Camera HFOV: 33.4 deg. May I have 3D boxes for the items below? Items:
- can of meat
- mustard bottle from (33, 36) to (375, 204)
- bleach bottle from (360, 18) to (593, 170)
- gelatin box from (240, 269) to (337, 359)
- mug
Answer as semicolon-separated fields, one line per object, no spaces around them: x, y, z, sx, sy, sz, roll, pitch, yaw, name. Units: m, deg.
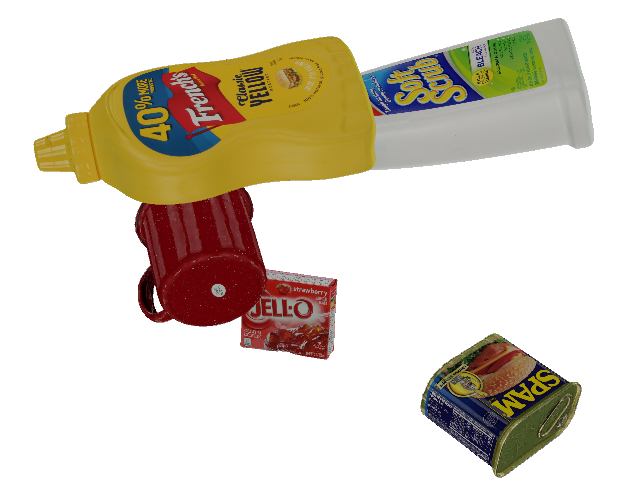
0.143;0.128;0.857;0.101;0.057;0.084;-25;45;-36;can of meat
-0.070;-0.066;0.623;0.191;0.096;0.058;-11;-40;-7;mustard bottle
0.070;-0.093;0.805;0.251;0.102;0.068;-12;-43;11;bleach bottle
-0.031;0.069;1.009;0.089;0.073;0.030;7;17;15;gelatin box
-0.096;0.017;0.807;0.117;0.081;0.093;-39;-45;19;mug
